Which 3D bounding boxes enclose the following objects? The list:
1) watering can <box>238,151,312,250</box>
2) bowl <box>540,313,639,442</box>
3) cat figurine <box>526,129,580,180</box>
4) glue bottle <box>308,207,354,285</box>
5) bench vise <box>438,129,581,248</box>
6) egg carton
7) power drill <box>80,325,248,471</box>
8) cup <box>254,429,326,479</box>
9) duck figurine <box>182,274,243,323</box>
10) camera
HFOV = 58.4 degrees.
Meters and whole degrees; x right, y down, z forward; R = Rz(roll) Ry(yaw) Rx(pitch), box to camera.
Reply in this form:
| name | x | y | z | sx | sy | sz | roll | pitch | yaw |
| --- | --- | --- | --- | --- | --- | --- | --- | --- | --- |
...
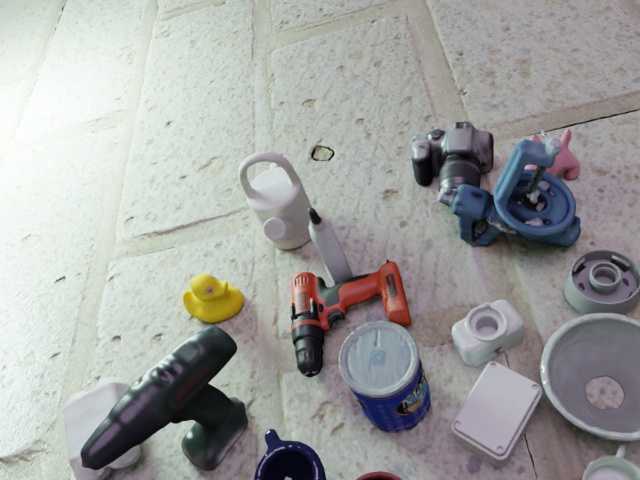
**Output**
| name | x | y | z | sx | sy | sz | roll | pitch | yaw |
| --- | --- | --- | --- | --- | --- | --- | --- | --- | --- |
| watering can | -0.073 | -0.072 | 0.985 | 0.101 | 0.194 | 0.172 | -30 | 51 | -5 |
| bowl | 0.368 | 0.182 | 0.728 | 0.167 | 0.075 | 0.167 | -9 | 52 | 12 |
| cat figurine | 0.366 | -0.130 | 0.935 | 0.128 | 0.118 | 0.067 | -37 | 52 | -11 |
| glue bottle | 0.008 | 0.003 | 0.916 | 0.037 | 0.173 | 0.078 | -29 | 51 | -4 |
| bench vise | 0.279 | -0.063 | 0.847 | 0.207 | 0.220 | 0.121 | -8 | 52 | 13 |
| egg carton | -0.332 | 0.289 | 0.880 | 0.107 | 0.069 | 0.150 | -28 | 51 | -3 |
| power drill | -0.186 | 0.236 | 0.782 | 0.075 | 0.209 | 0.230 | 25 | 65 | 32 |
| cup | -0.035 | 0.311 | 0.750 | 0.092 | 0.095 | 0.117 | -30 | 51 | -5 |
| duck figurine | -0.192 | 0.090 | 0.972 | 0.104 | 0.086 | 0.077 | -3 | 54 | 16 |
| camera | 0.226 | -0.130 | 0.992 | 0.143 | 0.101 | 0.137 | 0 | 55 | 18 |
